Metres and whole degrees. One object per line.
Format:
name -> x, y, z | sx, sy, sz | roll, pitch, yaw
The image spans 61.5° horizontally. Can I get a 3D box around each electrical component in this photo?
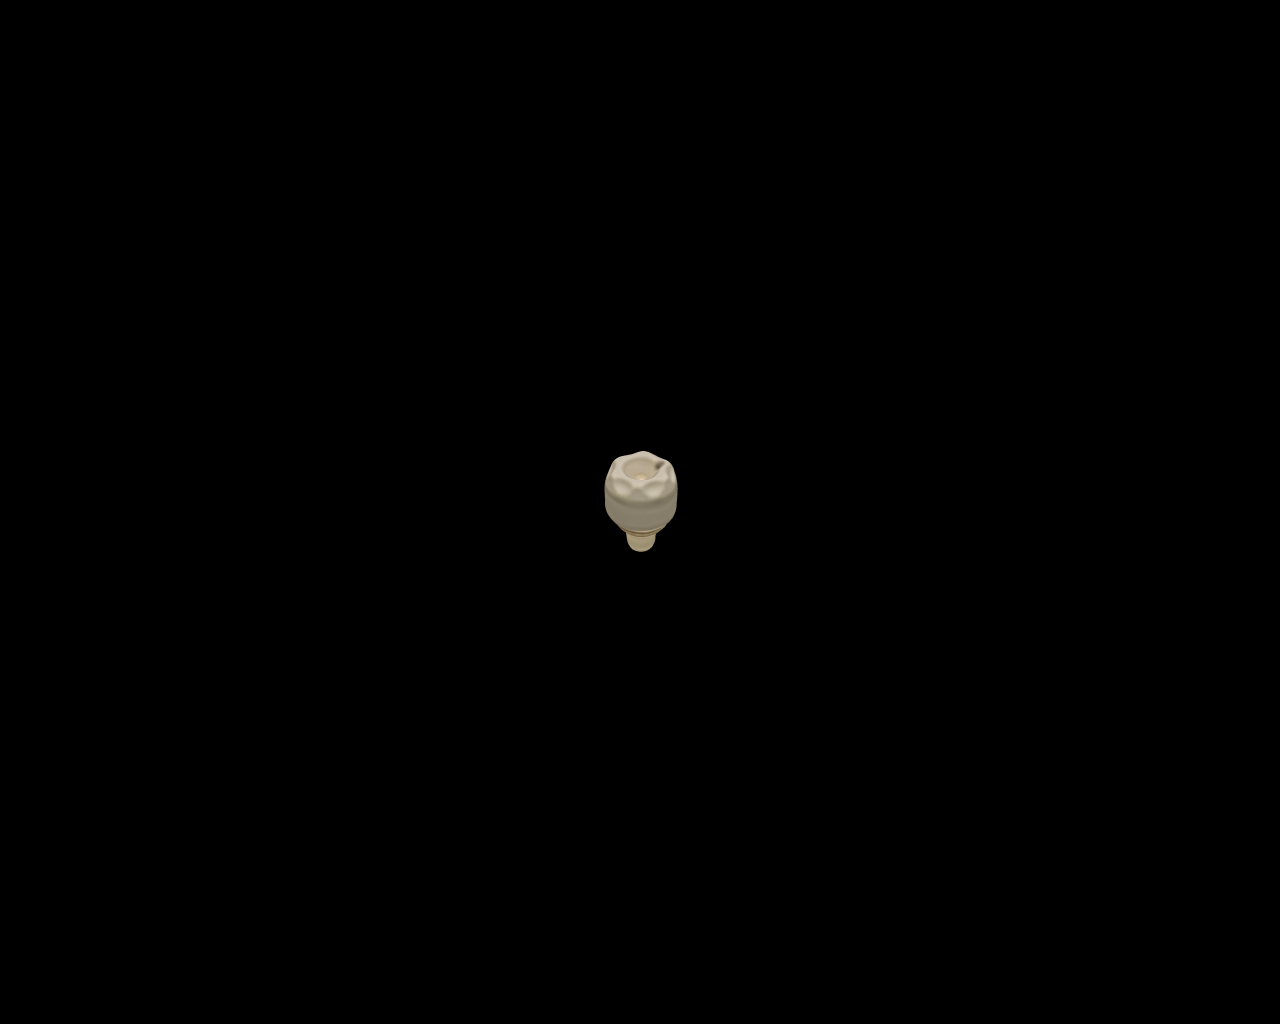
electrical component -> 0.001, -0.003, 0.650 | 0.043, 0.062, 0.043 | 0, 38, 0
